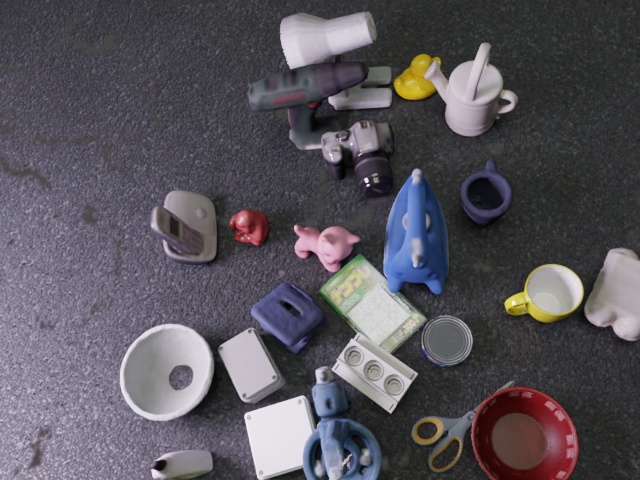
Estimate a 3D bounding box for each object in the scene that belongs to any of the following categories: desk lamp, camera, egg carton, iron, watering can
[{"bbox_3d":[0.038,-0.363,1.139,0.203,0.214,0.118,-2,68,8],"label":"desk lamp"},{"bbox_3d":[0.081,-0.155,1.110,0.143,0.101,0.137,-13,67,3],"label":"camera"},{"bbox_3d":[0.517,0.091,0.965,0.107,0.069,0.150,26,74,17],"label":"egg carton"},{"bbox_3d":[0.172,-0.038,1.028,0.118,0.141,0.258,0,68,8],"label":"iron"},{"bbox_3d":[0.285,-0.290,1.085,0.172,0.194,0.101,0,68,9],"label":"watering can"}]

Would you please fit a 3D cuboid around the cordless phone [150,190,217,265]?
[{"bbox_3d":[-0.261,-0.041,1.068,0.094,0.185,0.147,-10,67,4],"label":"cordless phone"}]

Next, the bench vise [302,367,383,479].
[{"bbox_3d":[0.013,0.300,0.871,0.121,0.220,0.207,-31,67,-5],"label":"bench vise"}]

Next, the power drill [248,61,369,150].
[{"bbox_3d":[-0.013,-0.262,1.109,0.229,0.209,0.075,-5,67,7],"label":"power drill"}]

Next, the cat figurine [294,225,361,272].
[{"bbox_3d":[0.010,0.004,1.047,0.127,0.118,0.067,23,73,16],"label":"cat figurine"}]

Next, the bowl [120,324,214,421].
[{"bbox_3d":[-0.260,0.238,1.015,0.167,0.075,0.167,-3,68,7],"label":"bowl"}]

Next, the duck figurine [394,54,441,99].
[{"bbox_3d":[0.203,-0.343,1.177,0.104,0.086,0.077,-19,67,1],"label":"duck figurine"}]

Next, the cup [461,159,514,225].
[{"bbox_3d":[0.303,-0.079,1.051,0.091,0.095,0.118,8,70,12],"label":"cup"}]

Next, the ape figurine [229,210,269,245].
[{"bbox_3d":[-0.137,-0.030,1.096,0.076,0.092,0.077,-35,67,-6],"label":"ape figurine"}]

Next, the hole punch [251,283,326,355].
[{"bbox_3d":[-0.055,0.132,1.019,0.108,0.091,0.101,36,77,20],"label":"hole punch"}]

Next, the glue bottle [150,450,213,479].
[{"bbox_3d":[-0.231,0.359,0.908,0.078,0.173,0.037,-19,66,1],"label":"glue bottle"}]
